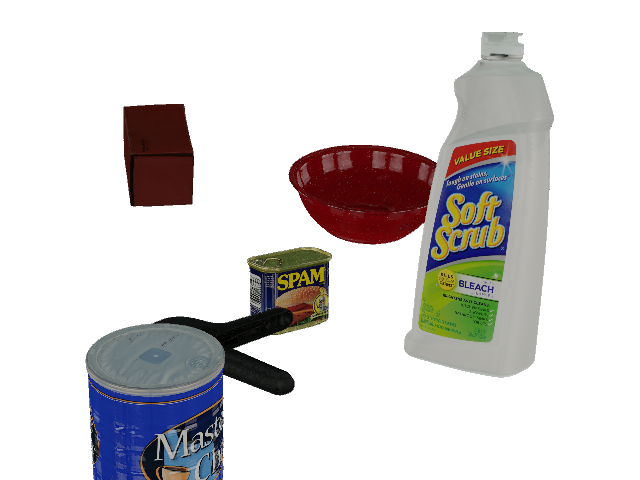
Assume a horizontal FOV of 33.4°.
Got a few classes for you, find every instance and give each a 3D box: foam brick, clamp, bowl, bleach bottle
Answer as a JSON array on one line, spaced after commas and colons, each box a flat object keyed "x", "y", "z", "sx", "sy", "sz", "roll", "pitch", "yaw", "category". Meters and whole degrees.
[{"x": -0.135, "y": -0.072, "z": 0.886, "sx": 0.053, "sy": 0.051, "sz": 0.078, "roll": -3, "pitch": 38, "yaw": -12, "category": "foam brick"}, {"x": -0.102, "y": 0.098, "z": 1.034, "sx": 0.171, "sy": 0.039, "sz": 0.120, "roll": 8, "pitch": 26, "yaw": 3, "category": "clamp"}, {"x": 0.048, "y": -0.041, "z": 1.069, "sx": 0.162, "sy": 0.055, "sz": 0.162, "roll": 2, "pitch": 28, "yaw": -1, "category": "bowl"}, {"x": 0.121, "y": -0.030, "z": 0.804, "sx": 0.103, "sy": 0.251, "sz": 0.067, "roll": 11, "pitch": 15, "yaw": 35, "category": "bleach bottle"}]

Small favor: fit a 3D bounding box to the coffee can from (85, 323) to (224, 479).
[{"x": -0.125, "y": 0.149, "z": 0.820, "sx": 0.103, "sy": 0.140, "sz": 0.103, "roll": 2, "pitch": 22, "yaw": -1, "category": "coffee can"}]

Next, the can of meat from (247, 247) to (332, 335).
[{"x": -0.037, "y": 0.060, "z": 1.276, "sx": 0.101, "sy": 0.084, "sz": 0.058, "roll": -11, "pitch": 19, "yaw": -35, "category": "can of meat"}]
